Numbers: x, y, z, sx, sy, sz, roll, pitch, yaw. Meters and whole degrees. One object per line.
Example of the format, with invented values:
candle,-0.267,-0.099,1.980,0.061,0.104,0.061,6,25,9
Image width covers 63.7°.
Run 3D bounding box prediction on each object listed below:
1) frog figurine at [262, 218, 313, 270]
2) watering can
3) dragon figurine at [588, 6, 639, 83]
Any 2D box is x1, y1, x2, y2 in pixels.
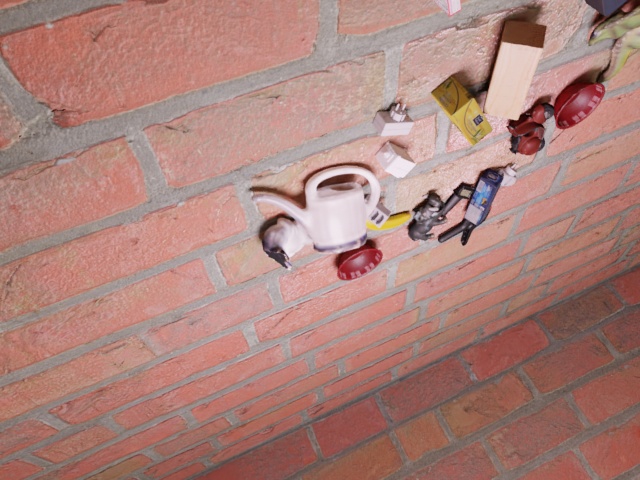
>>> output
frog figurine,-0.077,-0.015,1.377,0.162,0.123,0.134,-58,145,-22
watering can,0.004,-0.066,1.305,0.349,0.105,0.221,-16,110,-21
dragon figurine,0.778,-0.530,1.296,0.243,0.124,0.402,-4,155,-21
